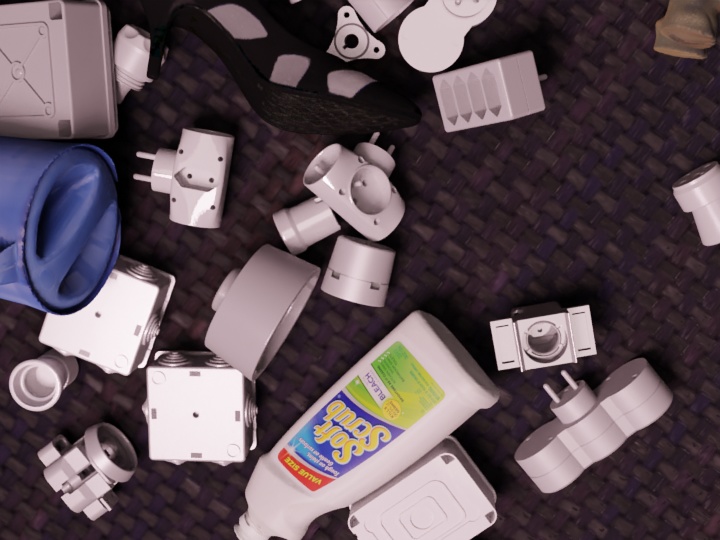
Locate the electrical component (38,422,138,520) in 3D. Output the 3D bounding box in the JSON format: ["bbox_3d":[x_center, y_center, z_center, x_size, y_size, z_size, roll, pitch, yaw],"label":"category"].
[{"bbox_3d":[-0.233,0.170,0.939,0.057,0.058,0.078,-37,96,12],"label":"electrical component"}]

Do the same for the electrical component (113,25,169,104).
[{"bbox_3d":[-0.189,-0.167,0.885,0.043,0.043,0.062,34,102,-2],"label":"electrical component"}]

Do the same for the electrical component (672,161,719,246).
[{"bbox_3d":[0.285,-0.054,0.872,0.045,0.045,0.055,-32,96,8],"label":"electrical component"}]

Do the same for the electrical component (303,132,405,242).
[{"bbox_3d":[0.004,-0.077,0.882,0.077,0.044,0.079,40,67,-27],"label":"electrical component"}]

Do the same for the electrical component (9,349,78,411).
[{"bbox_3d":[-0.268,0.091,0.923,0.044,0.065,0.044,1,100,4],"label":"electrical component"}]

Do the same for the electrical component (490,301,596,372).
[{"bbox_3d":[0.150,0.053,0.890,0.081,0.064,0.042,-9,98,5],"label":"electrical component"}]

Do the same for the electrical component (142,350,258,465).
[{"bbox_3d":[-0.137,0.118,0.928,0.100,0.048,0.099,1,100,4],"label":"electrical component"}]

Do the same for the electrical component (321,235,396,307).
[{"bbox_3d":[0.000,0.000,0.896,0.055,0.055,0.047,16,97,1],"label":"electrical component"}]

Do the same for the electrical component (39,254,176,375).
[{"bbox_3d":[-0.217,0.034,0.918,0.100,0.048,0.099,21,100,1],"label":"electrical component"}]

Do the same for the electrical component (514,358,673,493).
[{"bbox_3d":[0.185,0.118,0.904,0.138,0.052,0.073,-39,95,9],"label":"electrical component"}]

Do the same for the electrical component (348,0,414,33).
[{"bbox_3d":[0.002,-0.235,0.860,0.043,0.043,0.081,-39,95,9],"label":"electrical component"}]

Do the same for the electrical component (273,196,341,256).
[{"bbox_3d":[-0.044,-0.039,0.900,0.046,0.040,0.040,-26,97,3],"label":"electrical component"}]

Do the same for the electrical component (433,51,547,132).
[{"bbox_3d":[0.116,-0.145,0.858,0.076,0.083,0.047,-20,100,-32],"label":"electrical component"}]

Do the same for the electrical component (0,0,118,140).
[{"bbox_3d":[-0.255,-0.159,0.864,0.109,0.056,0.108,3,101,29],"label":"electrical component"}]

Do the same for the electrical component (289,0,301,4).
[{"bbox_3d":[-0.060,-0.245,0.862,0.048,0.048,0.062,-22,104,7],"label":"electrical component"}]

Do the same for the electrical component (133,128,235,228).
[{"bbox_3d":[-0.149,-0.080,0.896,0.079,0.043,0.077,11,100,2],"label":"electrical component"}]

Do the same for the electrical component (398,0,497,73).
[{"bbox_3d":[0.082,-0.216,0.842,0.052,0.073,0.138,37,100,-3],"label":"electrical component"}]

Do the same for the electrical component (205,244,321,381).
[{"bbox_3d":[-0.086,0.029,0.882,0.060,0.108,0.108,31,100,4],"label":"electrical component"}]

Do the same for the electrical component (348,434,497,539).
[{"bbox_3d":[0.054,0.203,0.925,0.113,0.057,0.078,-36,96,9],"label":"electrical component"}]
